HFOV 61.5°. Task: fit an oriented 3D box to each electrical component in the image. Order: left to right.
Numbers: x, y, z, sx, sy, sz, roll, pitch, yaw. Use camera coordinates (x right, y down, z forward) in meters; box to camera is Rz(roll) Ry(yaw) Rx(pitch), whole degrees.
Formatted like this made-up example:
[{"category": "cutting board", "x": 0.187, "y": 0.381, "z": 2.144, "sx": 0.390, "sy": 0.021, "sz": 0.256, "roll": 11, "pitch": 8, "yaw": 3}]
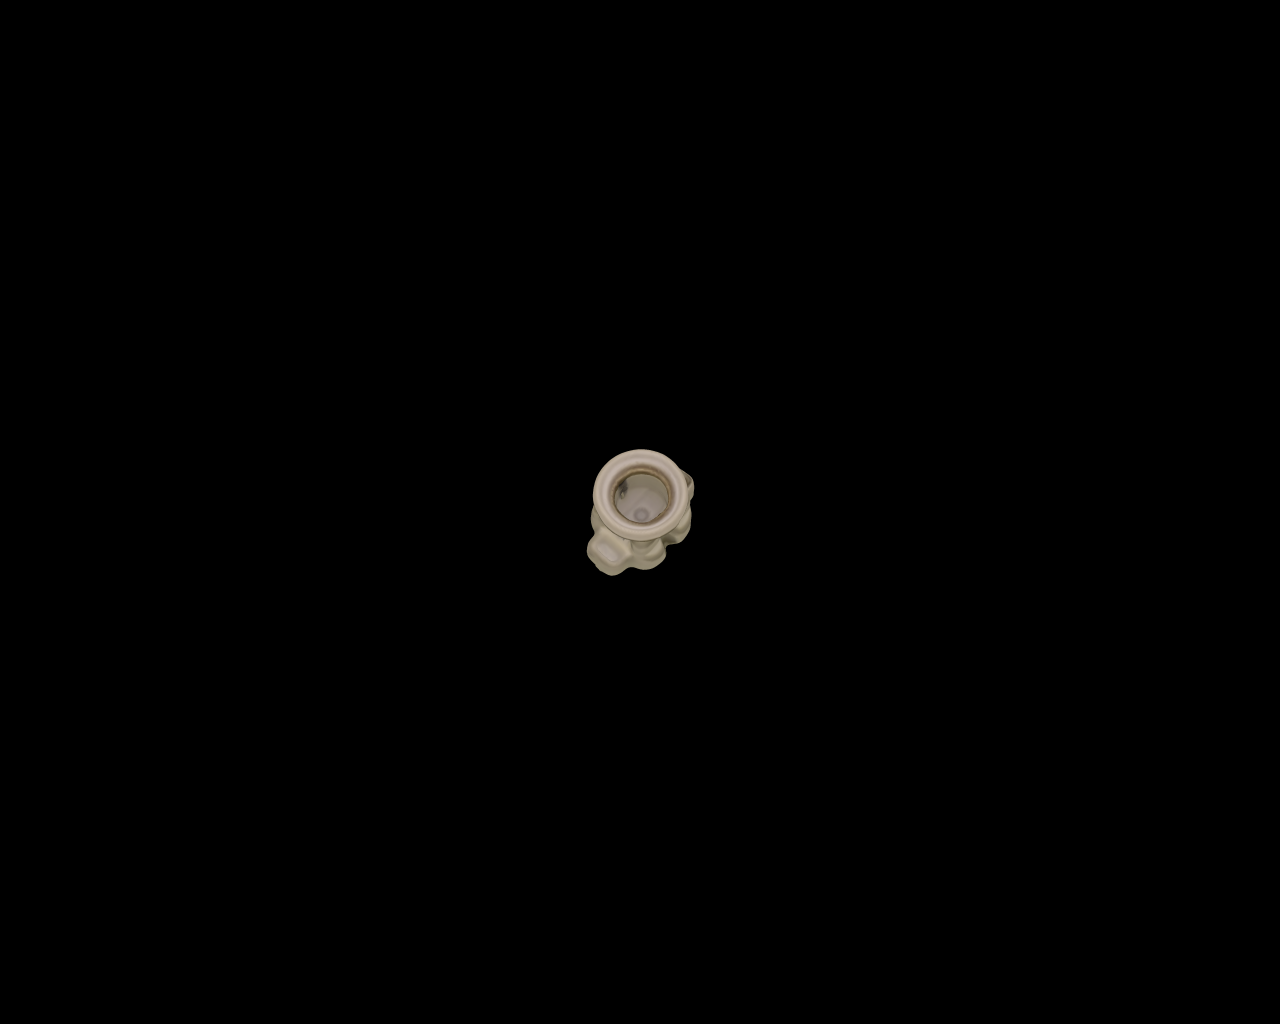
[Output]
[{"category": "electrical component", "x": 0.001, "y": -0.003, "z": 0.650, "sx": 0.058, "sy": 0.078, "sz": 0.057, "roll": 41, "pitch": -15, "yaw": 14}]
